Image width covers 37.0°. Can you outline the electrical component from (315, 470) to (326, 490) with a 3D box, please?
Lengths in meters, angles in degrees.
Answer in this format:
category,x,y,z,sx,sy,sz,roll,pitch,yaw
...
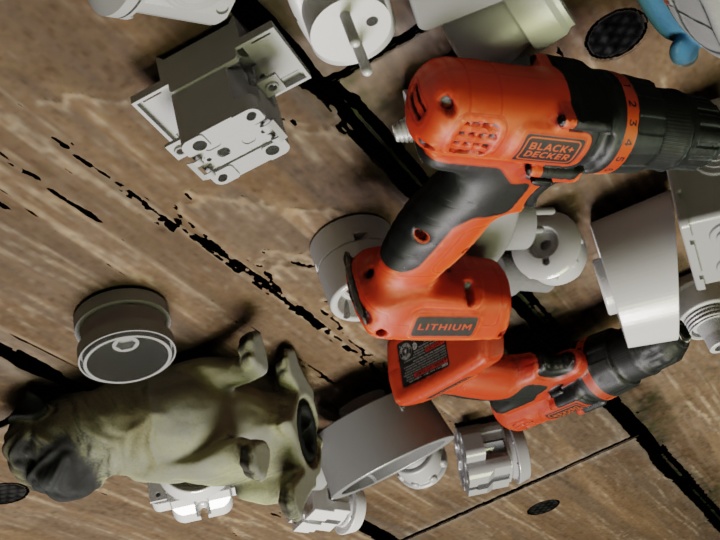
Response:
category,x,y,z,sx,sy,sz,roll,pitch,yaw
electrical component,-0.043,0.162,0.899,0.081,0.043,0.043,7,139,-31

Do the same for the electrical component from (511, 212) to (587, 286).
category,x,y,z,sx,sy,sz,roll,pitch,yaw
electrical component,0.135,-0.010,0.734,0.048,0.048,0.062,-30,152,18

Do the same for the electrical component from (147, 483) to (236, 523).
category,x,y,z,sx,sy,sz,roll,pitch,yaw
electrical component,-0.129,0.161,0.848,0.078,0.058,0.057,-11,148,-9

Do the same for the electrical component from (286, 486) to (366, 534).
category,x,y,z,sx,sy,sz,roll,pitch,yaw
electrical component,-0.028,0.214,0.978,0.055,0.048,0.066,14,136,-27

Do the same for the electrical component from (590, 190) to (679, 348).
category,x,y,z,sx,sy,sz,roll,pitch,yaw
electrical component,0.194,0.002,0.732,0.064,0.099,0.099,-17,147,12

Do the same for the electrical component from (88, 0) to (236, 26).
category,x,y,z,sx,sy,sz,roll,pitch,yaw
electrical component,-0.078,-0.138,0.428,0.051,0.080,0.080,2,142,-34

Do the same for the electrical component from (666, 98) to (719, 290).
category,x,y,z,sx,sy,sz,roll,pitch,yaw
electrical component,0.221,-0.048,0.669,0.048,0.099,0.099,-14,148,18

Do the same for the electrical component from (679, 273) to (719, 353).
category,x,y,z,sx,sy,sz,roll,pitch,yaw
electrical component,0.268,0.035,0.837,0.043,0.062,0.043,-12,146,-8

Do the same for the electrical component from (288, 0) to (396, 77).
category,x,y,z,sx,sy,sz,roll,pitch,yaw
electrical component,-0.009,-0.120,0.481,0.043,0.079,0.077,-22,146,5

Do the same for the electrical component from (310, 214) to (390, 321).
category,x,y,z,sx,sy,sz,roll,pitch,yaw
electrical component,0.000,0.000,0.684,0.055,0.047,0.055,-12,146,-8

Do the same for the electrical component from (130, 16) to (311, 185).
category,x,y,z,sx,sy,sz,roll,pitch,yaw
electrical component,-0.065,-0.081,0.528,0.081,0.063,0.042,-26,146,13

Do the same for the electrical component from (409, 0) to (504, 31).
category,x,y,z,sx,sy,sz,roll,pitch,yaw
electrical component,0.052,-0.165,0.471,0.100,0.048,0.099,-21,146,5

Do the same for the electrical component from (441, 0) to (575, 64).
category,x,y,z,sx,sy,sz,roll,pitch,yaw
electrical component,0.074,-0.125,0.541,0.055,0.045,0.045,-31,144,18

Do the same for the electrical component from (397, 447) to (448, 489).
category,x,y,z,sx,sy,sz,roll,pitch,yaw
electrical component,0.045,0.158,0.932,0.048,0.048,0.062,-25,138,11

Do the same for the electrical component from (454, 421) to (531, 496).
category,x,y,z,sx,sy,sz,roll,pitch,yaw
electrical component,0.119,0.167,0.964,0.057,0.058,0.078,-11,145,-4

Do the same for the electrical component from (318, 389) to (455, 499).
category,x,y,z,sx,sy,sz,roll,pitch,yaw
electrical component,0.014,0.130,0.855,0.108,0.060,0.108,-25,165,-7

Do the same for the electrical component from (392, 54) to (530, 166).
category,x,y,z,sx,sy,sz,roll,pitch,yaw
electrical component,0.058,-0.086,0.591,0.081,0.043,0.043,-17,146,-1

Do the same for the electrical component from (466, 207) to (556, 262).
category,x,y,z,sx,sy,sz,roll,pitch,yaw
electrical component,0.085,-0.031,0.681,0.079,0.044,0.077,-3,143,-20
